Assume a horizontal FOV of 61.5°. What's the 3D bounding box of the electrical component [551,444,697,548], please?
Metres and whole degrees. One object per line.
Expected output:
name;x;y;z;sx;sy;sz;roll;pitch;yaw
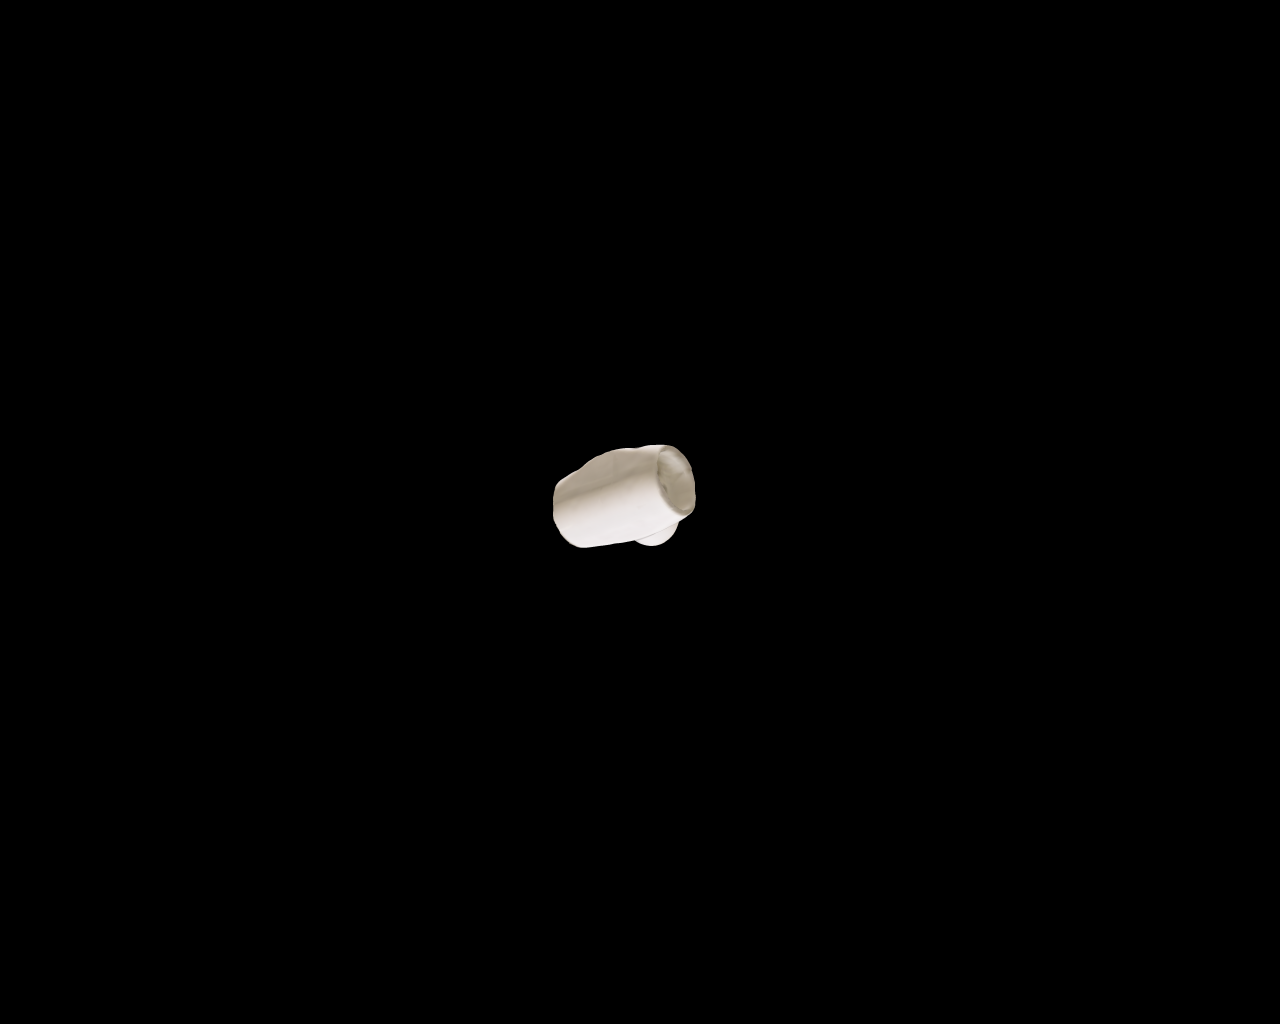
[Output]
electrical component;0.001;-0.003;0.650;0.077;0.044;0.079;-18;-32;31
